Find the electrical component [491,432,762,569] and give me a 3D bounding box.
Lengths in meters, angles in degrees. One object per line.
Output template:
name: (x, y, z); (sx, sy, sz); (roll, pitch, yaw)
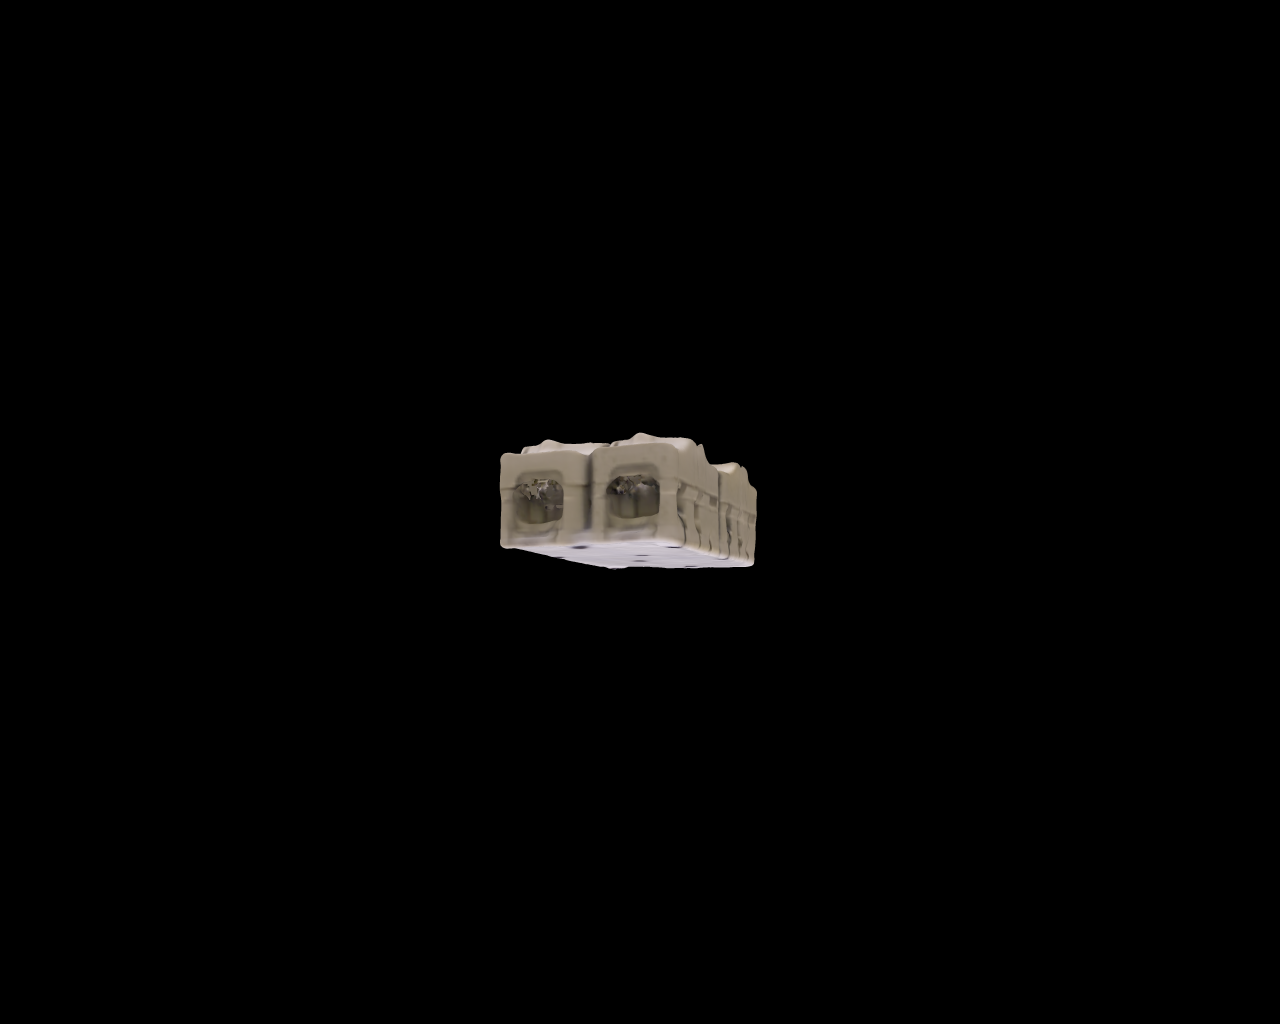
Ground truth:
electrical component: (0.001, -0.003, 0.650); (0.105, 0.060, 0.186); (-2, -7, 19)
